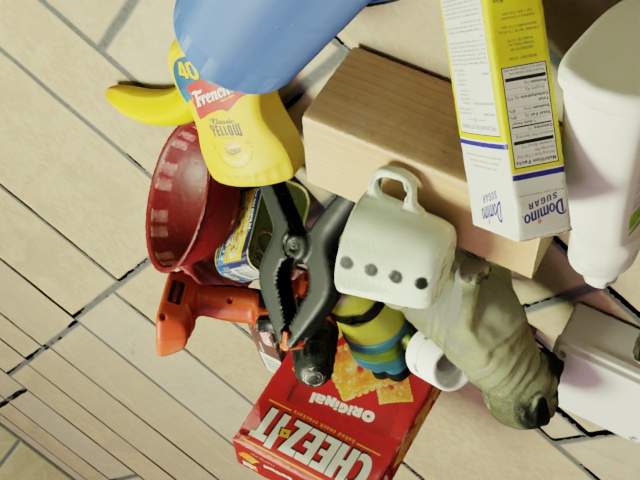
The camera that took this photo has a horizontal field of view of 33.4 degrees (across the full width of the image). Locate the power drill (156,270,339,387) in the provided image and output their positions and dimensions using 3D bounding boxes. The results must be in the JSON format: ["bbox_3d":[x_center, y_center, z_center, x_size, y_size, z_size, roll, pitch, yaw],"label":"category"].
[{"bbox_3d":[-0.074,0.089,1.112,0.187,0.184,0.057,4,117,-2],"label":"power drill"}]

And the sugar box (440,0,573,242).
[{"bbox_3d":[0.123,-0.093,0.718,0.093,0.048,0.176,-141,37,-76],"label":"sugar box"}]

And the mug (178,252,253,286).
[{"bbox_3d":[-0.119,0.013,1.221,0.081,0.093,0.117,42,-178,-23],"label":"mug"}]

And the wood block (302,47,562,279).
[{"bbox_3d":[0.097,-0.065,0.861,0.206,0.090,0.091,24,150,18],"label":"wood block"}]

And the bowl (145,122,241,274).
[{"bbox_3d":[-0.126,-0.041,1.106,0.055,0.162,0.162,11,163,-29],"label":"bowl"}]

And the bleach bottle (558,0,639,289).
[{"bbox_3d":[0.208,-0.045,0.759,0.068,0.102,0.251,30,151,27],"label":"bleach bottle"}]

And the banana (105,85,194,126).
[{"bbox_3d":[-0.149,-0.146,1.058,0.198,0.037,0.069,-14,105,52],"label":"banana"}]

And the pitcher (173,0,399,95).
[{"bbox_3d":[-0.003,-0.196,0.720,0.149,0.144,0.243,46,147,-3],"label":"pitcher"}]

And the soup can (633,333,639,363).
[{"bbox_3d":[0.327,0.108,0.904,0.102,0.068,0.069,39,151,-9],"label":"soup can"}]

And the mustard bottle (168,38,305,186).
[{"bbox_3d":[-0.083,-0.140,0.951,0.096,0.058,0.191,3,127,32],"label":"mustard bottle"}]

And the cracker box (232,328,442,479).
[{"bbox_3d":[0.029,0.180,1.174,0.164,0.213,0.072,23,150,20],"label":"cracker box"}]

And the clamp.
[{"bbox_3d":[-0.007,0.001,1.007,0.165,0.210,0.036,3,-179,38],"label":"clamp"}]

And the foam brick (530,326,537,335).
[{"bbox_3d":[0.177,0.113,1.084,0.053,0.051,0.078,30,151,9],"label":"foam brick"}]

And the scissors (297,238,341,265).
[{"bbox_3d":[0.007,0.001,1.132,0.202,0.016,0.096,6,138,41],"label":"scissors"}]

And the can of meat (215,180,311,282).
[{"bbox_3d":[-0.062,-0.008,1.102,0.057,0.102,0.084,21,162,-28],"label":"can of meat"}]

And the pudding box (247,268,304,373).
[{"bbox_3d":[-0.038,0.096,1.246,0.039,0.090,0.113,24,151,24],"label":"pudding box"}]
